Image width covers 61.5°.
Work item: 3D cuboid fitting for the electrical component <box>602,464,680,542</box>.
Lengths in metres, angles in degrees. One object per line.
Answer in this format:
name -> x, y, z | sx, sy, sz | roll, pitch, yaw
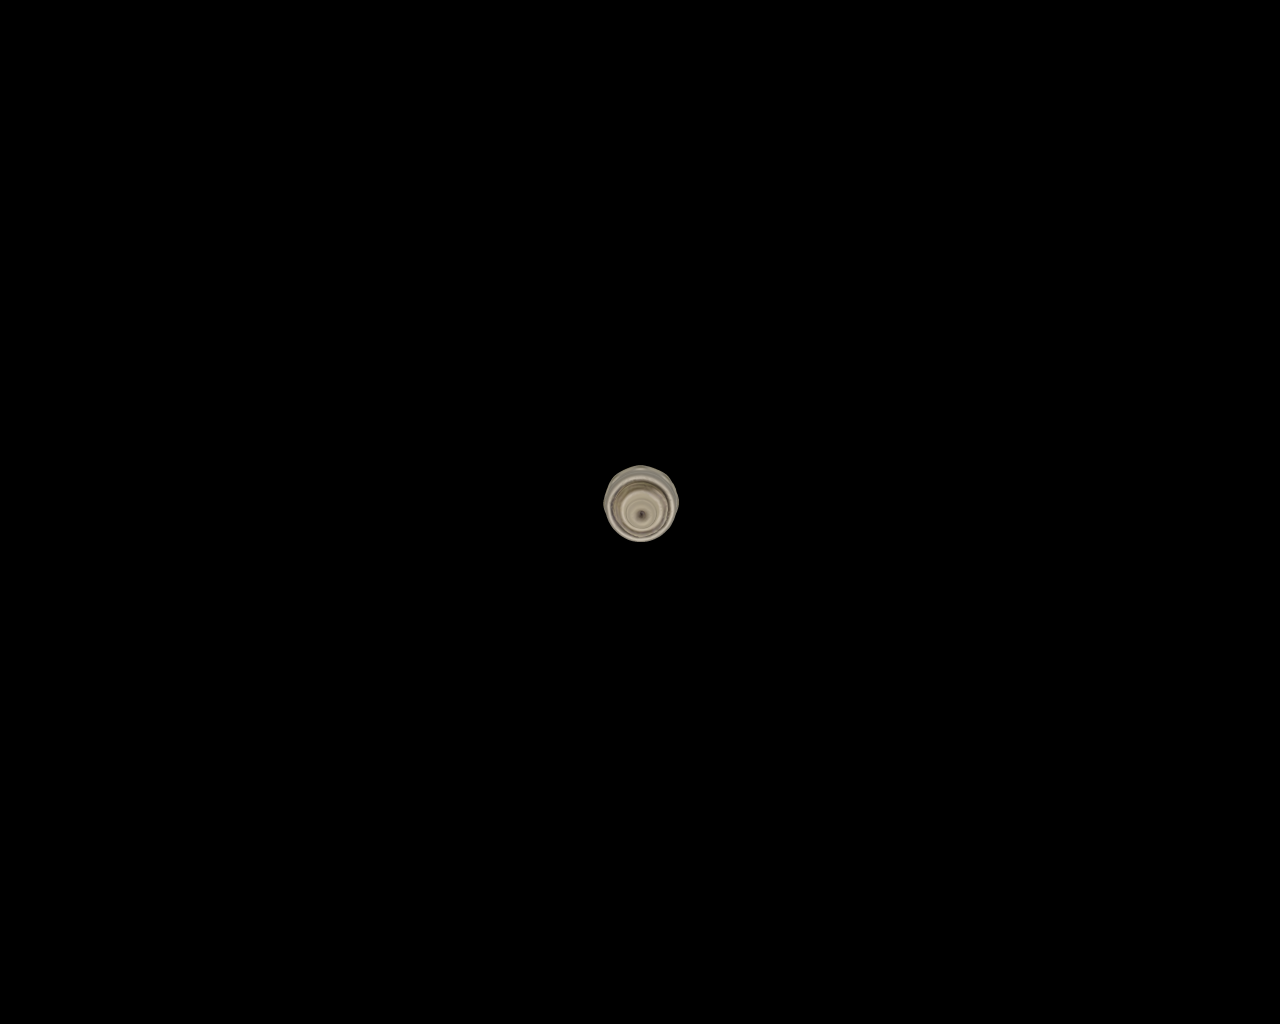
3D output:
electrical component -> 0.001, -0.003, 0.650 | 0.048, 0.048, 0.062 | 0, 9, 0
